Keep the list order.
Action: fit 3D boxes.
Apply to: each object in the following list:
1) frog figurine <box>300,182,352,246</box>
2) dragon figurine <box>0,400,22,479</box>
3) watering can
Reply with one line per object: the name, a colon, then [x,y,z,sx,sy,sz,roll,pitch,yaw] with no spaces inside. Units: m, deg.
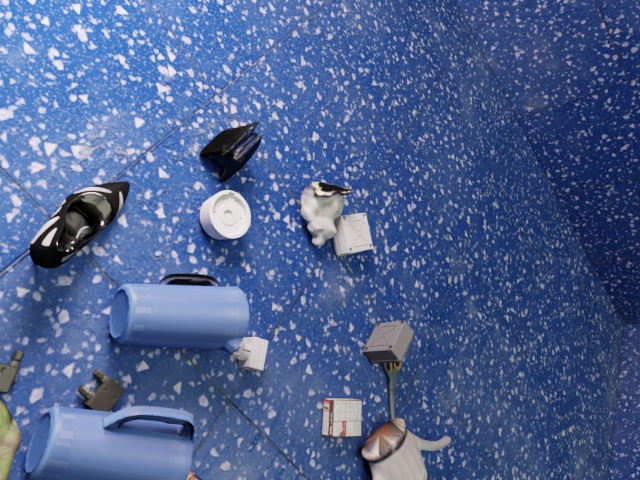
frog figurine: [0.004,-0.069,1.373,0.139,0.123,0.157,-22,131,-54]
dragon figurine: [-0.544,0.305,0.701,0.245,0.121,0.409,-16,96,-57]
watering can: [0.234,0.580,1.389,0.353,0.103,0.223,-34,102,-43]
